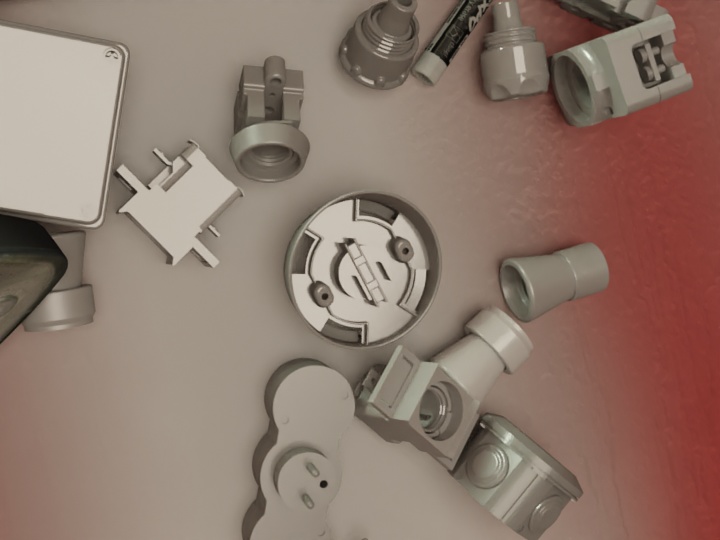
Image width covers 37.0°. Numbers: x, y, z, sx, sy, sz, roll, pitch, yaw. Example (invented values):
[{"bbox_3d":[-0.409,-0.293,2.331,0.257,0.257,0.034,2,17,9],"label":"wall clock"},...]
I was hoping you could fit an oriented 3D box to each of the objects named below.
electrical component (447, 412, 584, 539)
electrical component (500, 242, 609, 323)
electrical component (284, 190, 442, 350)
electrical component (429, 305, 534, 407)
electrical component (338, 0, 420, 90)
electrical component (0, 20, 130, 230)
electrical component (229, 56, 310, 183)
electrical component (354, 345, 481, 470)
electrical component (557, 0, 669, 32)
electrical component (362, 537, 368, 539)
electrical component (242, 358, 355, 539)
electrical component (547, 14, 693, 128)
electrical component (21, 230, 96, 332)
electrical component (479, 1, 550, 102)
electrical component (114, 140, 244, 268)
[{"bbox_3d":[0.100,0.134,0.698,0.080,0.080,0.051,40,89,-12],"label":"electrical component"},{"bbox_3d":[0.132,0.005,0.718,0.065,0.044,0.044,-16,97,-17],"label":"electrical component"},{"bbox_3d":[0.000,0.000,0.673,0.099,0.064,0.099,-1,93,-14],"label":"electrical component"},{"bbox_3d":[0.080,0.057,0.706,0.055,0.045,0.045,-43,101,-9],"label":"electrical component"},{"bbox_3d":[0.017,-0.146,0.667,0.048,0.062,0.048,10,58,-16],"label":"electrical component"},{"bbox_3d":[-0.196,-0.085,0.625,0.109,0.056,0.108,9,91,-14],"label":"electrical component"},{"bbox_3d":[-0.055,-0.087,0.653,0.048,0.066,0.055,3,59,-14],"label":"electrical component"},{"bbox_3d":[0.033,0.087,0.681,0.081,0.064,0.042,44,65,-29],"label":"electrical component"},{"bbox_3d":[0.170,-0.194,0.708,0.078,0.058,0.057,21,91,-13],"label":"electrical component"},{"bbox_3d":[-0.003,0.211,0.692,0.066,0.047,0.076,-5,94,-14],"label":"electrical component"},{"bbox_3d":[-0.036,0.127,0.666,0.052,0.074,0.138,10,91,-14],"label":"electrical component"},{"bbox_3d":[0.161,-0.125,0.692,0.056,0.089,0.050,-22,98,-11],"label":"electrical component"},{"bbox_3d":[-0.182,0.006,0.639,0.045,0.045,0.055,-7,95,-13],"label":"electrical component"},{"bbox_3d":[0.099,-0.143,0.700,0.043,0.043,0.062,-10,94,-13],"label":"electrical component"},{"bbox_3d":[-0.109,-0.041,0.656,0.064,0.042,0.081,-45,103,-9],"label":"electrical component"}]
